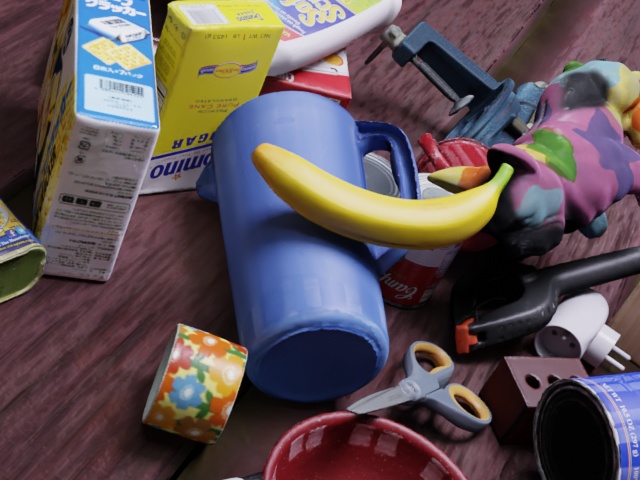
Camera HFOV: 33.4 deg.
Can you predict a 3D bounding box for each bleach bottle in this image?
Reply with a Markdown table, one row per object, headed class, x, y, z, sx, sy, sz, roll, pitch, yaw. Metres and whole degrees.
| class | x | y | z | sx | sy | sz | roll | pitch | yaw |
| --- | --- | --- | --- | --- | --- | --- | --- | --- | --- |
| bleach bottle | -0.030 | -0.201 | 1.013 | 0.102 | 0.068 | 0.250 | 51 | 50 | -2 |

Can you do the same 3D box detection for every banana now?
| class | x | y | z | sx | sy | sz | roll | pitch | yaw |
| --- | --- | --- | --- | --- | --- | --- | --- | --- | --- |
| banana | 0.046 | -0.028 | 0.783 | 0.197 | 0.037 | 0.069 | 5 | 70 | -11 |

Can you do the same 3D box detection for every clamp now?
| class | x | y | z | sx | sy | sz | roll | pitch | yaw |
| --- | --- | --- | --- | --- | --- | --- | --- | --- | --- |
| clamp | 0.175 | 0.035 | 0.967 | 0.165 | 0.036 | 0.209 | 21 | 40 | 41 |

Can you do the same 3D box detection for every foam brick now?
| class | x | y | z | sx | sy | sz | roll | pitch | yaw |
| --- | --- | --- | --- | --- | --- | --- | --- | --- | --- |
| foam brick | 0.179 | 0.131 | 0.865 | 0.078 | 0.051 | 0.053 | 4 | 43 | -25 |

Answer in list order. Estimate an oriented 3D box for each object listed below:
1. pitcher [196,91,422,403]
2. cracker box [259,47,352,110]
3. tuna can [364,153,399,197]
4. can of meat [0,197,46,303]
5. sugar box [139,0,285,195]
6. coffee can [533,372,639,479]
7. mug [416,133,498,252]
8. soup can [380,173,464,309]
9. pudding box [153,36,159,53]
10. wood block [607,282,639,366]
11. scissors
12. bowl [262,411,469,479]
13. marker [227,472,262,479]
| class | x | y | z | sx | sy | sz | roll | pitch | yaw |
| --- | --- | --- | --- | --- | --- | --- | --- | --- | --- |
| pitcher | -0.006 | 0.001 | 0.849 | 0.144 | 0.149 | 0.243 | 18 | 40 | -26 |
| cracker box | -0.061 | -0.202 | 1.108 | 0.164 | 0.072 | 0.213 | 12 | 41 | -14 |
| tuna can | 0.037 | -0.049 | 1.012 | 0.086 | 0.034 | 0.086 | 15 | 39 | -13 |
| can of meat | -0.261 | 0.006 | 0.769 | 0.084 | 0.058 | 0.101 | 44 | 42 | 20 |
| sugar box | -0.102 | -0.118 | 0.901 | 0.093 | 0.176 | 0.048 | -9 | 48 | -35 |
| coffee can | 0.248 | 0.150 | 0.803 | 0.140 | 0.103 | 0.103 | -2 | 45 | -23 |
| mug | 0.127 | -0.048 | 0.984 | 0.117 | 0.093 | 0.081 | 55 | 9 | -20 |
| soup can | 0.086 | 0.001 | 0.924 | 0.068 | 0.102 | 0.068 | 15 | 39 | -13 |
| pudding box | -0.197 | -0.168 | 1.019 | 0.113 | 0.039 | 0.090 | 16 | 39 | -11 |
| wood block | 0.352 | 0.026 | 0.955 | 0.091 | 0.206 | 0.090 | 37 | 39 | 16 |
| scissors | 0.081 | 0.125 | 0.797 | 0.096 | 0.016 | 0.201 | 43 | 20 | 5 |
| bowl | 0.030 | 0.194 | 0.708 | 0.162 | 0.055 | 0.162 | 15 | 39 | -13 |
| marker | -0.080 | 0.171 | 0.705 | 0.120 | 0.020 | 0.020 | -4 | 46 | -32 |
